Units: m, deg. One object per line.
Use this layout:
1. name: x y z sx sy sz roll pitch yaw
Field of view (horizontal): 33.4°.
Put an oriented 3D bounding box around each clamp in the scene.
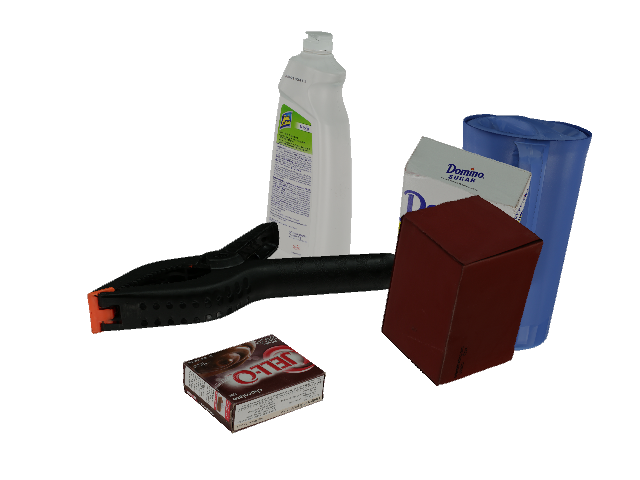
1. clamp: -0.058 0.028 0.743 0.209 0.036 0.165 -17 18 -41

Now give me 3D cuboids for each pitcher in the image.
1. pitcher: 0.204 -0.007 1.135 0.148 0.243 0.145 -9 22 -39

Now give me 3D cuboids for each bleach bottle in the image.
1. bleach bottle: -0.005 -0.092 1.129 0.103 0.251 0.067 20 23 39

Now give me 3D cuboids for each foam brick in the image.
1. foam brick: 0.070 0.025 0.544 0.052 0.078 0.051 -14 39 -30

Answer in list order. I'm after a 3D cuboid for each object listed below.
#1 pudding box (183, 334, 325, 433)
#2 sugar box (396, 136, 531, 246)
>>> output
1. pudding box: -0.065 0.139 1.050 0.113 0.039 0.090 -17 30 -35
2. sugar box: 0.111 0.001 0.876 0.093 0.048 0.176 20 -33 16
